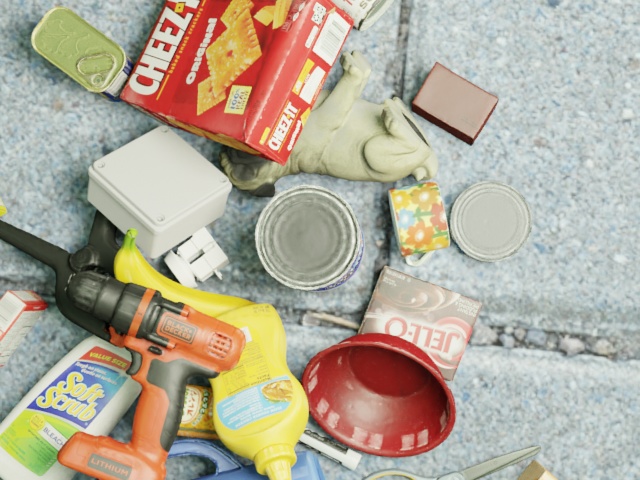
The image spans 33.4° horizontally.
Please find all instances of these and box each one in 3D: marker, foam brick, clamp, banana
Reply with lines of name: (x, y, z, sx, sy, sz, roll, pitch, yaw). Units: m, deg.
marker: (-0.014, 0.211, 1.141, 0.121, 0.020, 0.020, 27, 89, 5)
foam brick: (0.143, -0.144, 1.134, 0.078, 0.051, 0.053, 32, 90, 5)
clamp: (-0.258, 0.025, 1.140, 0.164, 0.036, 0.210, -22, 67, 6)
banana: (-0.146, 0.055, 1.105, 0.070, 0.197, 0.037, -27, 48, 30)

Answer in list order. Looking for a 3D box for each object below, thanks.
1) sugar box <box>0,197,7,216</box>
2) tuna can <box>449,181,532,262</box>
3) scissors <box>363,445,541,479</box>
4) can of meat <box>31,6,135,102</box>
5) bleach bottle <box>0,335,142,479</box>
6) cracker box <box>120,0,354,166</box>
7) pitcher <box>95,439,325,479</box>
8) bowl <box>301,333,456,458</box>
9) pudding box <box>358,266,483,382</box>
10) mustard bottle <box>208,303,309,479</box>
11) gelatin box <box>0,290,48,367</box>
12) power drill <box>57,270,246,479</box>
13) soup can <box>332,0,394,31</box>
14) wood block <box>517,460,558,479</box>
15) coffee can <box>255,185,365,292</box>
sugar box: (-0.427, -0.089, 1.177, 0.093, 0.048, 0.176, -27, 81, 2)
tuna can: (0.180, -0.019, 1.132, 0.086, 0.033, 0.086, 0, 87, 4)
scissors: (0.138, 0.275, 1.128, 0.202, 0.016, 0.096, -7, 88, 4)
can of meat: (-0.249, -0.196, 1.149, 0.102, 0.084, 0.057, 36, 90, 5)
bleach bottle: (-0.249, 0.155, 1.142, 0.102, 0.068, 0.251, 37, 87, 11)
cracker box: (-0.091, -0.183, 1.088, 0.214, 0.072, 0.164, 23, 86, 41)
pitcher: (-0.109, 0.290, 1.092, 0.243, 0.145, 0.149, -17, 130, -1)
bowl: (0.065, 0.149, 1.098, 0.162, 0.055, 0.162, 10, 129, 13)
pudding box: (0.104, 0.088, 1.129, 0.113, 0.039, 0.090, 21, 89, 5)
mustard bottle: (-0.063, 0.161, 1.076, 0.096, 0.058, 0.192, -22, 54, 1)
gelatin box: (-0.339, 0.096, 1.145, 0.030, 0.073, 0.089, 38, 91, 6)
power drill: (-0.186, 0.139, 1.040, 0.184, 0.057, 0.187, 22, 88, -2)
soup can: (0.028, -0.281, 1.142, 0.102, 0.068, 0.068, 43, 90, 4)
wood block: (0.273, 0.328, 1.077, 0.206, 0.091, 0.090, 41, 89, 6)
coffee can: (-0.007, 0.001, 1.092, 0.103, 0.140, 0.103, 0, 87, 4)
